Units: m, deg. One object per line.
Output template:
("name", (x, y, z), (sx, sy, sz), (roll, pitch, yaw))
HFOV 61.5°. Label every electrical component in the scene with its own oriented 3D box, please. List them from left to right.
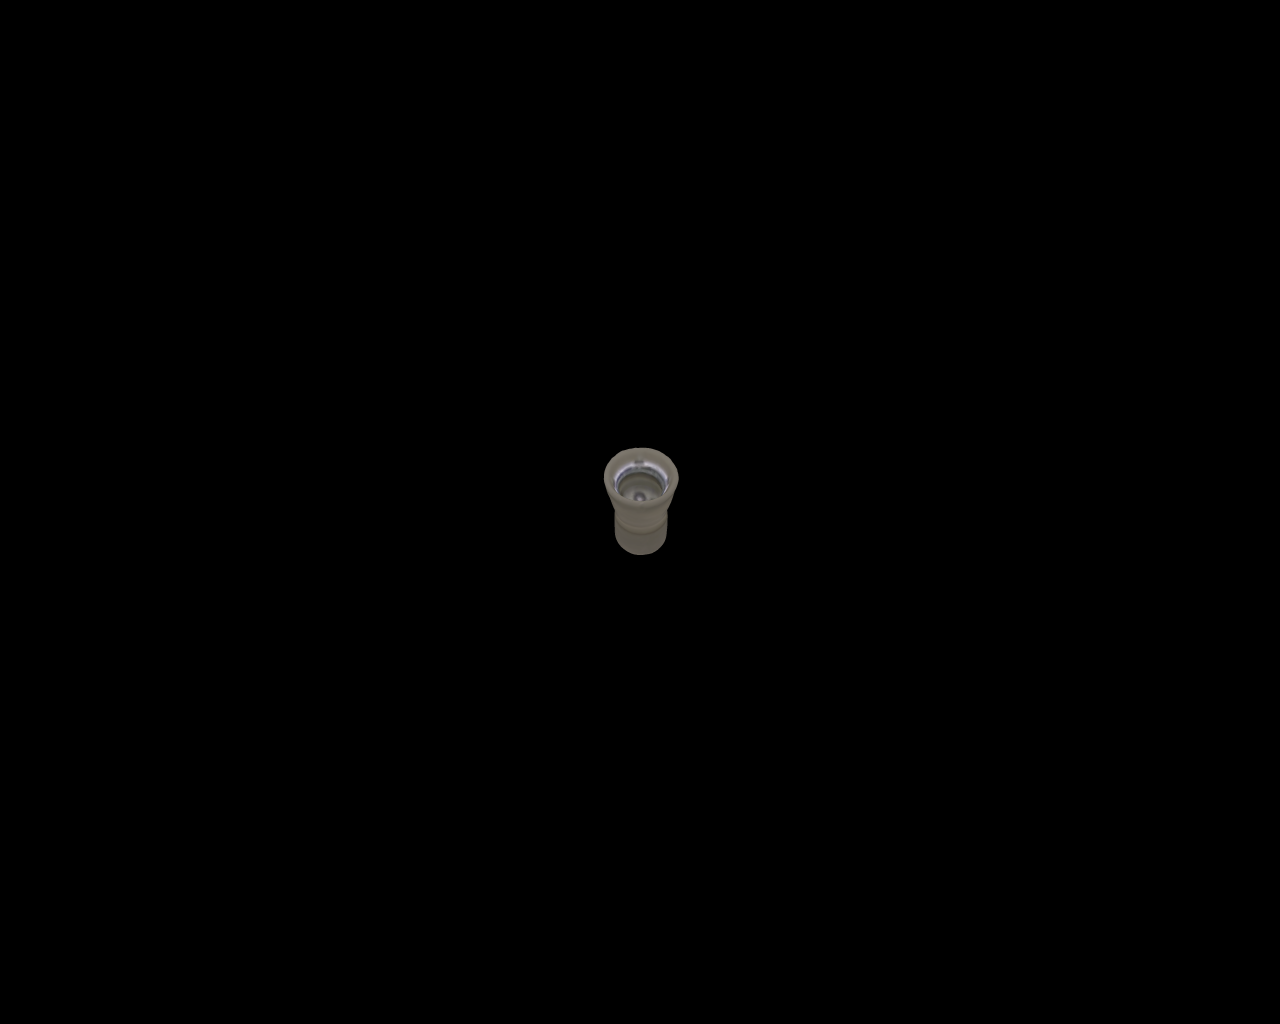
("electrical component", (0.001, -0.003, 0.650), (0.044, 0.044, 0.065), (0, -37, 0))
